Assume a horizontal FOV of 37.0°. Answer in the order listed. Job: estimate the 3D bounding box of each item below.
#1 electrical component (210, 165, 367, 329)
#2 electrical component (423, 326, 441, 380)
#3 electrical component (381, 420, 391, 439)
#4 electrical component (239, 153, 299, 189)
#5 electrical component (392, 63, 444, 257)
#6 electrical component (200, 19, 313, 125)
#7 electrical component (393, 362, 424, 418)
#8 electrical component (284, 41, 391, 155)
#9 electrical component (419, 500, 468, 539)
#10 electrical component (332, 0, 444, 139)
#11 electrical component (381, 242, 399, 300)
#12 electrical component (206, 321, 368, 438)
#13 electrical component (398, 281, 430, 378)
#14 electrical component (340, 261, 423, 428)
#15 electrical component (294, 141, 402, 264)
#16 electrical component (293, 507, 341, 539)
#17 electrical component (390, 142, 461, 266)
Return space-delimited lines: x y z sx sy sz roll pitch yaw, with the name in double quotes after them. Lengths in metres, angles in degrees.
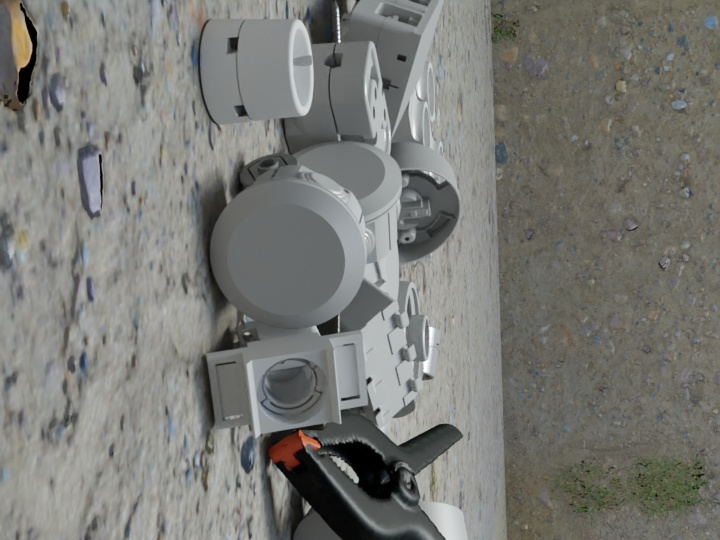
-0.035 -0.014 0.567 0.051 0.080 0.080 -78 164 -69 "electrical component"
0.052 0.083 1.075 0.055 0.055 0.047 57 37 -70 "electrical component"
0.006 0.098 0.860 0.079 0.043 0.077 48 42 -74 "electrical component"
-0.045 -0.034 0.619 0.044 0.044 0.065 -76 157 -52 "electrical component"
0.040 -0.110 1.012 0.186 0.060 0.105 77 16 -48 "electrical component"
-0.053 -0.105 0.565 0.055 0.047 0.055 -1 90 -79 "electrical component"
0.034 0.110 1.004 0.081 0.043 0.043 -67 154 -64 "electrical component"
-0.016 -0.104 0.724 0.095 0.059 0.053 76 17 -50 "electrical component"
0.044 0.236 0.917 0.099 0.099 0.064 70 16 -59 "electrical component"
0.020 -0.178 0.853 0.150 0.062 0.089 -67 175 -57 "electrical component"
0.000 0.000 0.819 0.080 0.051 0.080 -1 90 -79 "electrical component"
-0.040 0.053 0.569 0.064 0.081 0.042 -126 -150 -69 "electrical component"
0.029 0.059 0.939 0.108 0.060 0.108 -1 90 -79 "electrical component"
0.001 0.054 0.754 0.079 0.063 0.121 -40 145 -20 "electrical component"
-0.013 -0.042 0.686 0.080 0.080 0.051 -80 169 -45 "electrical component"
-0.017 0.224 0.709 0.074 0.052 0.138 -34 122 -77 "electrical component"
0.034 -0.054 0.892 0.064 0.099 0.099 -88 170 -48 "electrical component"
